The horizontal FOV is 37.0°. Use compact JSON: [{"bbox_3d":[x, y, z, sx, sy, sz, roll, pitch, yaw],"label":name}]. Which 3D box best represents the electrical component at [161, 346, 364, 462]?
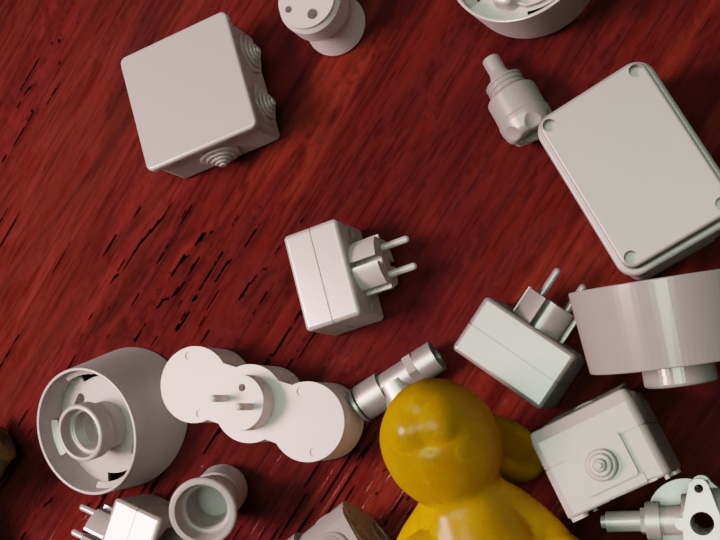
[{"bbox_3d":[-0.073,0.088,0.711,0.138,0.074,0.052,15,89,22],"label":"electrical component"}]

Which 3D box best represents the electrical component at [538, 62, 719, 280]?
[{"bbox_3d":[0.168,-0.058,0.648,0.078,0.057,0.113,-32,74,14],"label":"electrical component"}]

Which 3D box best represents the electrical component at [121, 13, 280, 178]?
[{"bbox_3d":[-0.112,-0.121,0.766,0.100,0.048,0.099,-20,77,17],"label":"electrical component"}]

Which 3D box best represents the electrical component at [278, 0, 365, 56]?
[{"bbox_3d":[-0.026,-0.176,0.737,0.045,0.055,0.045,-3,82,20],"label":"electrical component"}]

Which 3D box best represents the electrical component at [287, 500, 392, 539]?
[{"bbox_3d":[-0.006,0.189,0.672,0.051,0.080,0.080,-40,72,6],"label":"electrical component"}]

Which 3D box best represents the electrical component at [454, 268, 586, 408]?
[{"bbox_3d":[0.109,0.036,0.664,0.066,0.047,0.076,35,96,21],"label":"electrical component"}]

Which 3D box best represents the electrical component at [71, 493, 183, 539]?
[{"bbox_3d":[-0.168,0.188,0.749,0.077,0.047,0.065,19,90,22],"label":"electrical component"}]

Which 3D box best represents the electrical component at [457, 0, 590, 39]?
[{"bbox_3d":[0.105,-0.198,0.685,0.099,0.064,0.099,-3,82,20],"label":"electrical component"}]

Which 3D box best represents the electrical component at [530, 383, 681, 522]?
[{"bbox_3d":[0.140,0.102,0.618,0.062,0.096,0.061,-29,73,15],"label":"electrical component"}]

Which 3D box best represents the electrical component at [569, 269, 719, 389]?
[{"bbox_3d":[0.177,0.035,0.609,0.108,0.108,0.060,-10,86,19],"label":"electrical component"}]

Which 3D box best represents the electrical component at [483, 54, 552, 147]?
[{"bbox_3d":[0.098,-0.112,0.694,0.035,0.035,0.061,-31,71,14],"label":"electrical component"}]

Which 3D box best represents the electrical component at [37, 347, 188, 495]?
[{"bbox_3d":[-0.178,0.108,0.767,0.099,0.064,0.099,3,97,27],"label":"electrical component"}]

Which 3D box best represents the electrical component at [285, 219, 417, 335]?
[{"bbox_3d":[0.000,0.000,0.709,0.077,0.047,0.065,-19,76,18],"label":"electrical component"}]

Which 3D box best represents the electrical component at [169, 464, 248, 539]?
[{"bbox_3d":[-0.097,0.153,0.717,0.044,0.065,0.044,0,93,5],"label":"electrical component"}]
